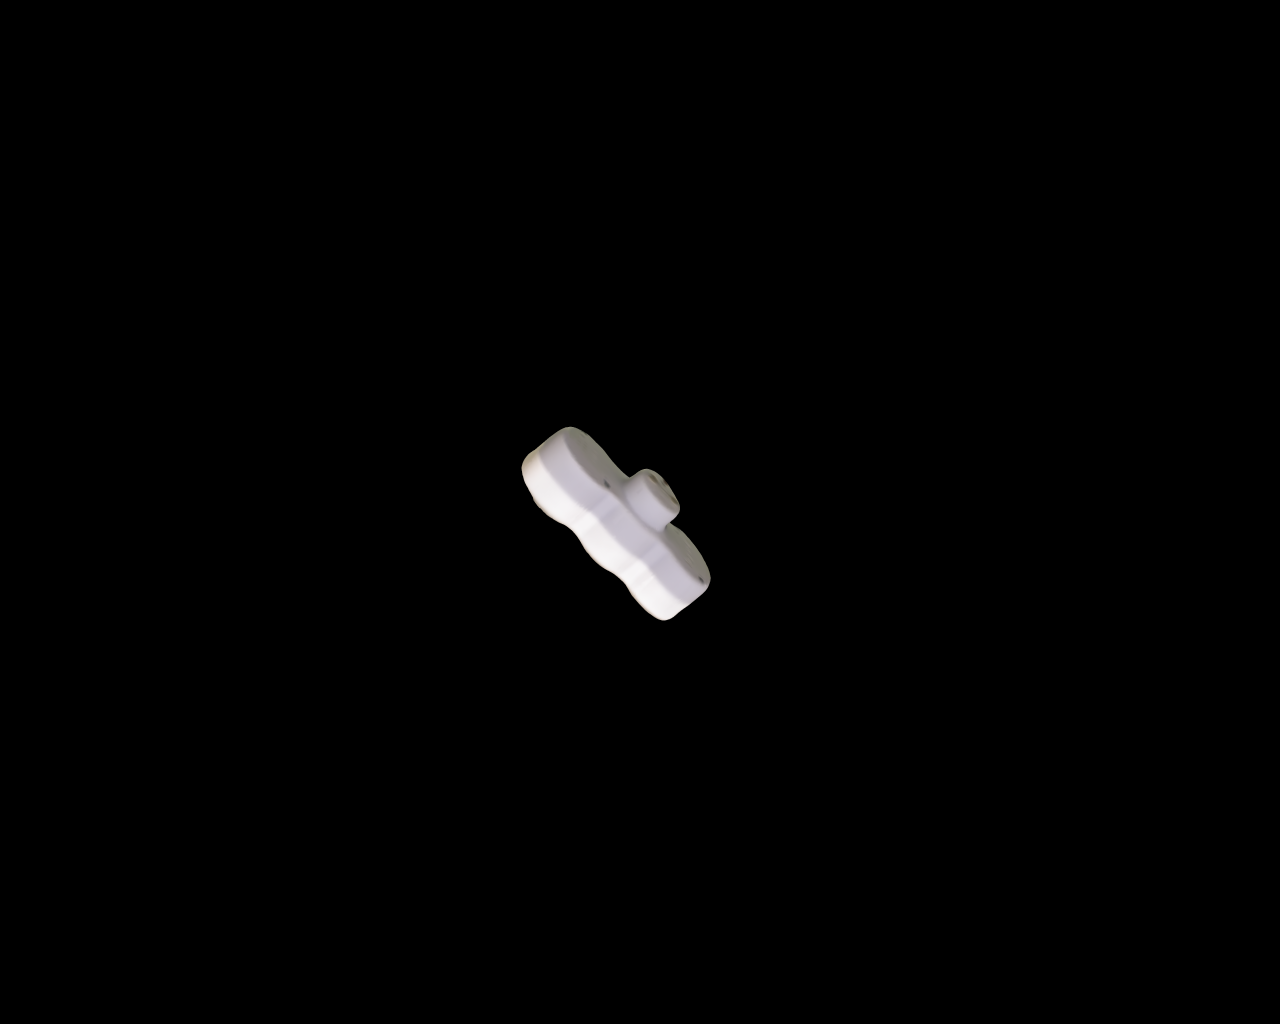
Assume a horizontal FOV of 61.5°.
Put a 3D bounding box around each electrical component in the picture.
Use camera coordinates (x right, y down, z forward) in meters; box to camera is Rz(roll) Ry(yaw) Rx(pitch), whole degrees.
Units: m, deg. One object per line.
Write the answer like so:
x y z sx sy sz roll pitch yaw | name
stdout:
0.001 -0.003 0.650 0.073 0.138 0.052 -38 20 16 | electrical component
